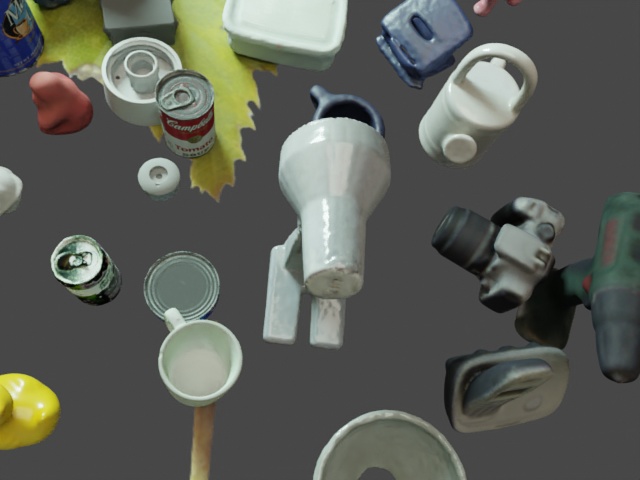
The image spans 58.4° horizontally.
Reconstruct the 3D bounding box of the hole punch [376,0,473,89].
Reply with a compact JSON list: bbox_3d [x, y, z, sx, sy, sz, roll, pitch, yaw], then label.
[{"bbox_3d":[0.147,-0.290,0.815,0.101,0.091,0.108,-32,79,-18],"label":"hole punch"}]

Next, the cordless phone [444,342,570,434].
[{"bbox_3d":[0.225,0.157,0.627,0.148,0.185,0.094,-9,73,-12],"label":"cordless phone"}]

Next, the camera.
[{"bbox_3d":[0.223,-0.002,0.725,0.137,0.100,0.143,30,69,1],"label":"camera"}]

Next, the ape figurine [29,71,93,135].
[{"bbox_3d":[-0.321,-0.172,0.694,0.076,0.092,0.078,20,69,-2],"label":"ape figurine"}]

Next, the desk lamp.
[{"bbox_3d":[0.006,0.002,0.627,0.118,0.213,0.203,6,71,-7],"label":"desk lamp"}]

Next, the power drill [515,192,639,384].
[{"bbox_3d":[0.312,0.065,0.661,0.075,0.208,0.230,23,69,-1],"label":"power drill"}]

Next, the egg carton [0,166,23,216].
[{"bbox_3d":[-0.418,-0.033,0.643,0.107,0.069,0.150,33,69,2],"label":"egg carton"}]

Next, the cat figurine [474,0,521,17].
[{"bbox_3d":[0.270,-0.402,0.859,0.128,0.117,0.067,-28,78,-17],"label":"cat figurine"}]

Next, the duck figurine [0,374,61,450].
[{"bbox_3d":[-0.324,0.173,0.581,0.104,0.086,0.077,14,70,-5],"label":"duck figurine"}]

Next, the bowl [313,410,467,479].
[{"bbox_3d":[0.069,0.272,0.621,0.167,0.074,0.167,3,71,-9],"label":"bowl"}]

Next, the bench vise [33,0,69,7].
[{"bbox_3d":[-0.308,-0.389,0.701,0.208,0.219,0.121,-39,81,-19],"label":"bench vise"}]

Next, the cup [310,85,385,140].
[{"bbox_3d":[0.021,-0.134,0.738,0.092,0.095,0.117,-36,81,-18],"label":"cup"}]

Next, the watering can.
[{"bbox_3d":[0.203,-0.169,0.729,0.101,0.194,0.173,7,71,-7],"label":"watering can"}]
